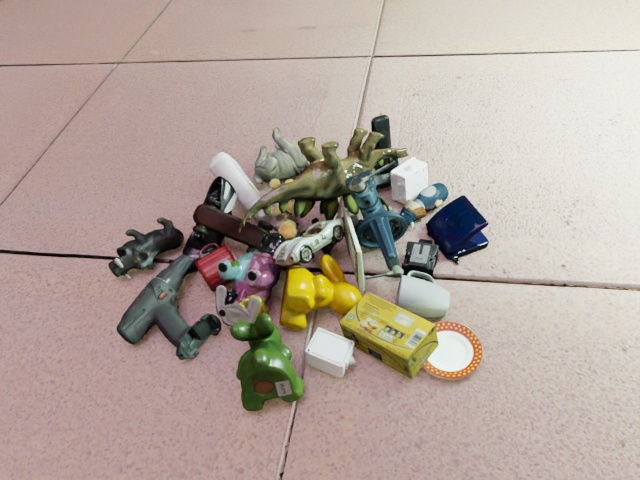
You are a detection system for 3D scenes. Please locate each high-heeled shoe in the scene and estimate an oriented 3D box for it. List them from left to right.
[{"bbox_3d":[-0.279,-0.036,1.296,0.086,0.145,0.249,15,49,24],"label":"high-heeled shoe"}]

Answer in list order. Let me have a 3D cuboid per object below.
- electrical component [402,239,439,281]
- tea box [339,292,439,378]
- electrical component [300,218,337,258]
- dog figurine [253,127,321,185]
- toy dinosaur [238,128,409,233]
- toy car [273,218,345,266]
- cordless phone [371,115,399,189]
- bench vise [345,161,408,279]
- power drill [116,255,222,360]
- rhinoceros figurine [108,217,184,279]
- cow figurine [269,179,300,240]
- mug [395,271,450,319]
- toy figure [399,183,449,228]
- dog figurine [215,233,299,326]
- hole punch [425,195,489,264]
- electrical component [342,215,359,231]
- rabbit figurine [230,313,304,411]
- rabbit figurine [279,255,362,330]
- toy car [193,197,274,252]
[{"bbox_3d":[0.231,0.033,1.213,0.075,0.047,0.119,11,51,19],"label":"electrical component"},{"bbox_3d":[0.134,0.183,1.053,0.170,0.068,0.098,25,56,41],"label":"tea box"},{"bbox_3d":[-0.004,-0.004,1.293,0.078,0.045,0.102,-38,43,13],"label":"electrical component"},{"bbox_3d":[-0.067,-0.193,1.457,0.191,0.121,0.172,28,88,11],"label":"dog figurine"},{"bbox_3d":[0.016,-0.141,1.260,0.471,0.198,0.105,-17,26,-24],"label":"toy dinosaur"},{"bbox_3d":[-0.021,0.004,1.174,0.074,0.056,0.202,-8,16,43],"label":"toy car"},{"bbox_3d":[0.127,-0.222,1.377,0.147,0.184,0.089,-15,38,-5],"label":"cordless phone"},{"bbox_3d":[0.132,-0.032,1.184,0.129,0.223,0.241,-16,55,1],"label":"bench vise"},{"bbox_3d":[-0.311,0.148,1.162,0.208,0.085,0.232,30,64,26],"label":"power drill"},{"bbox_3d":[-0.427,0.025,1.320,0.190,0.073,0.112,-31,60,-22],"label":"rhinoceros figurine"},{"bbox_3d":[-0.088,-0.062,1.339,0.068,0.098,0.167,-4,64,-2],"label":"cow figurine"},{"bbox_3d":[0.215,0.116,1.120,0.107,0.080,0.109,14,43,7],"label":"mug"},{"bbox_3d":[0.248,-0.086,1.321,0.154,0.057,0.064,-35,13,-20],"label":"toy figure"},{"bbox_3d":[-0.128,0.086,1.192,0.109,0.191,0.219,10,15,22],"label":"dog figurine"},{"bbox_3d":[0.316,-0.028,1.232,0.116,0.092,0.142,-22,51,-7],"label":"hole punch"},{"bbox_3d":[0.077,-0.035,1.322,0.094,0.021,0.063,-11,45,-1],"label":"electrical component"},{"bbox_3d":[-0.116,0.217,1.040,0.121,0.158,0.170,-20,30,3],"label":"rabbit figurine"},{"bbox_3d":[0.007,0.118,1.145,0.173,0.121,0.162,9,37,-1],"label":"rabbit figurine"},{"bbox_3d":[-0.204,-0.027,1.279,0.202,0.053,0.089,23,81,-15],"label":"toy car"}]
